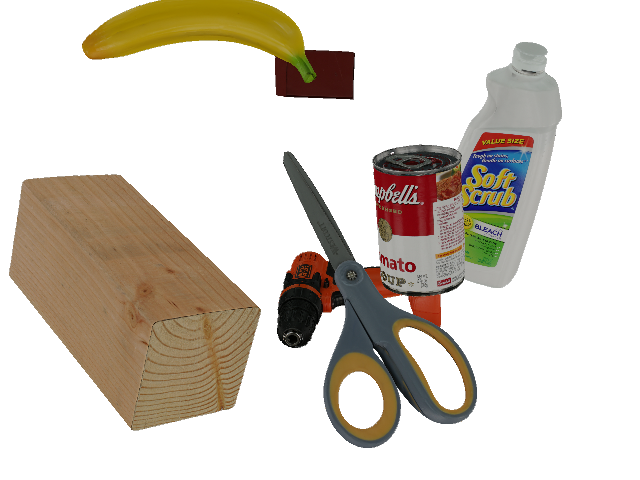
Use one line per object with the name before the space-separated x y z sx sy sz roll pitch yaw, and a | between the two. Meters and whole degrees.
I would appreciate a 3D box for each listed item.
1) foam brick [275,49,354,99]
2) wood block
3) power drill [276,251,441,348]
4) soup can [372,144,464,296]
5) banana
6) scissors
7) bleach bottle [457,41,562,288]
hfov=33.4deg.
foam brick | -0.007 -0.180 1.157 0.078 0.051 0.053 0 11 -15
wood block | -0.145 0.037 0.797 0.090 0.091 0.206 -6 33 -40
power drill | 0.045 0.066 1.237 0.188 0.057 0.184 0 27 6
soup can | 0.077 -0.016 0.827 0.068 0.102 0.068 -4 21 1
banana | -0.099 -0.177 0.903 0.198 0.069 0.037 5 -34 0
scissors | 0.009 0.040 0.640 0.096 0.202 0.016 -38 -20 -16
bleach bottle | 0.171 -0.076 1.042 0.103 0.251 0.068 21 38 18
